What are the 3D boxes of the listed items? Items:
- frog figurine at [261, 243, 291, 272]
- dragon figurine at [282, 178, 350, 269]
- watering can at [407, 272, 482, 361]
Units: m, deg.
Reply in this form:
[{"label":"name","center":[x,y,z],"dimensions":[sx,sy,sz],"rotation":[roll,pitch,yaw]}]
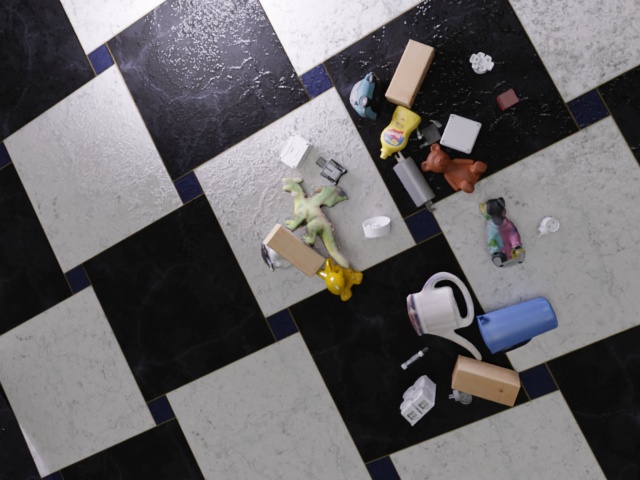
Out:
[{"label":"frog figurine","center":[-0.139,0.040,1.958],"dimensions":[0.160,0.121,0.138],"rotation":[-21,78,-21]},{"label":"dragon figurine","center":[0.006,-0.095,1.885],"dimensions":[0.413,0.121,0.243],"rotation":[35,87,18]},{"label":"watering can","center":[0.434,0.285,1.810],"dimensions":[0.223,0.105,0.345],"rotation":[-15,99,16]}]
